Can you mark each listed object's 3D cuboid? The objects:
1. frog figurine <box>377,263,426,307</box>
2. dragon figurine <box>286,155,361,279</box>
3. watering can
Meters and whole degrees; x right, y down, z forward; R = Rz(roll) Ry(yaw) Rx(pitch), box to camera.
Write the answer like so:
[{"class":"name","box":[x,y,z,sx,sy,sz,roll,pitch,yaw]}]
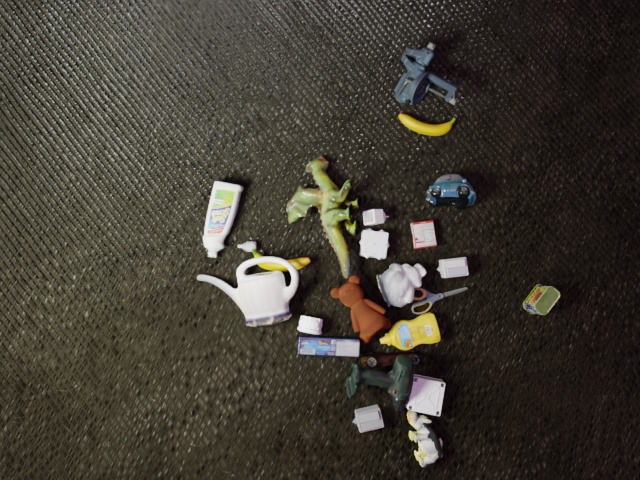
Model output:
[{"class":"frog figurine","box":[0.273,0.139,1.673,0.159,0.121,0.140,-23,66,9]},{"class":"dragon figurine","box":[0.005,-0.087,1.722,0.243,0.121,0.413,4,82,18]},{"class":"watering can","box":[-0.226,0.176,1.679,0.346,0.104,0.225,-12,88,14]}]
